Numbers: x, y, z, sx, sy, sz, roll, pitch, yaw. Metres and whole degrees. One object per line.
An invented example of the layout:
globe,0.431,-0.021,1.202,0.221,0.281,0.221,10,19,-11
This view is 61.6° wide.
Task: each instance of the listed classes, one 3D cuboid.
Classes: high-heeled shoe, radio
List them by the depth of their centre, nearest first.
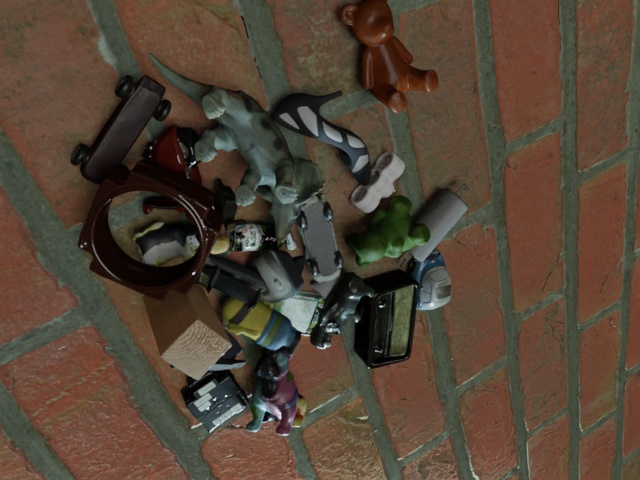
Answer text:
high-heeled shoe,0.009,-0.181,1.055,0.145,0.086,0.248,-25,124,-2
radio,0.158,0.195,1.305,0.131,0.073,0.229,-10,116,-23

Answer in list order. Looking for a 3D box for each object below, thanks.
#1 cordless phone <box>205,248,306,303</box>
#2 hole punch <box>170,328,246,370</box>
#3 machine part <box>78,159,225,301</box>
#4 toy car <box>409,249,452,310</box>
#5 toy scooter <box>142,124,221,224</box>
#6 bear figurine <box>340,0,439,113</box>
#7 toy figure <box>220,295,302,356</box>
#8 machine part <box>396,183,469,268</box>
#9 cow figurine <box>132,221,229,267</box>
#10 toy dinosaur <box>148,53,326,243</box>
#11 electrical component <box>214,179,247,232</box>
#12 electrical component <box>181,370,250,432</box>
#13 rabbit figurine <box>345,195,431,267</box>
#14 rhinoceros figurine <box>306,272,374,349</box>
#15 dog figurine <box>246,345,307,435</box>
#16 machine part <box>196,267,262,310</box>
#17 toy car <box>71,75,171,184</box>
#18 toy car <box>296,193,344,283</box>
cordless phone,-0.134,0.054,1.055,0.184,0.146,0.089,22,66,-24
hole punch,-0.227,0.217,1.086,0.115,0.142,0.092,21,58,-40
machine part,-0.278,-0.014,0.893,0.201,0.087,0.201,26,111,-13
toy car,0.275,0.110,1.309,0.109,0.103,0.161,-11,119,-24
toy scooter,-0.262,-0.104,0.946,0.135,0.075,0.183,-11,107,8
bear figurine,0.126,-0.357,0.999,0.120,0.132,0.195,-32,129,-13
toy figure,-0.122,0.171,1.122,0.180,0.082,0.089,25,79,-6
machine part,0.261,-0.034,1.249,0.243,0.079,0.079,-49,125,2
cow figurine,-0.258,0.000,1.005,0.167,0.068,0.098,-18,115,-18
toy dinosaur,-0.123,-0.177,0.953,0.131,0.192,0.404,-24,111,21
electrical component,-0.172,-0.059,1.004,0.045,0.102,0.078,0,121,-34
electrical component,-0.234,0.337,1.180,0.115,0.058,0.134,-33,123,-13
rabbit figurine,0.124,-0.008,1.152,0.170,0.159,0.121,-27,90,-48
rhinoceros figurine,0.043,0.160,1.201,0.190,0.073,0.112,-59,157,14
dog figurine,-0.092,0.316,1.213,0.191,0.109,0.219,3,91,-70
machine part,-0.183,0.091,1.056,0.139,0.039,0.084,24,143,0
toy car,-0.328,-0.181,0.889,0.089,0.053,0.202,29,102,-37
toy car,-0.002,-0.003,1.135,0.073,0.056,0.201,-18,113,-11
